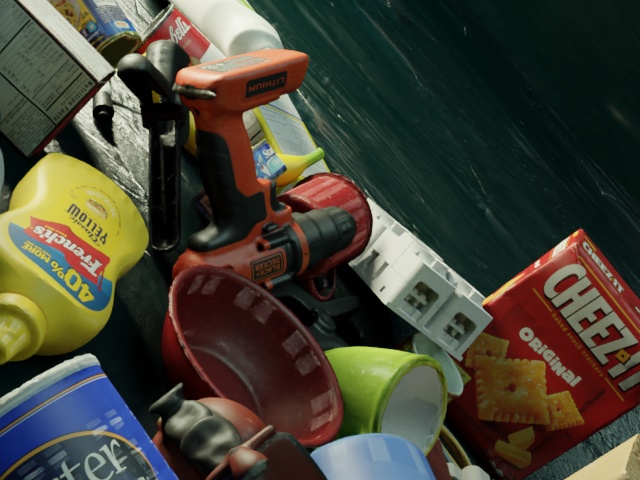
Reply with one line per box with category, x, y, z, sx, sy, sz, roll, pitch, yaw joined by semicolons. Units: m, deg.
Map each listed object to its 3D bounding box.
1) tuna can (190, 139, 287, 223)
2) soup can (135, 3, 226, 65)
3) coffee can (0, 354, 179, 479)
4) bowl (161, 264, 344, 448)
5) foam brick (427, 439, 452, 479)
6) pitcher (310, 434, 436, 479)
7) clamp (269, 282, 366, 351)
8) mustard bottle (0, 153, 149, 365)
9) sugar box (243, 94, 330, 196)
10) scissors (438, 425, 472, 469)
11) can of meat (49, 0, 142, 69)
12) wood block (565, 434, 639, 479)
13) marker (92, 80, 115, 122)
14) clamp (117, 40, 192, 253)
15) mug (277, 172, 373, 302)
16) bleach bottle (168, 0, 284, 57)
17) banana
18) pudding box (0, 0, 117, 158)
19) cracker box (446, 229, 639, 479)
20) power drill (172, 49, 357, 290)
tuna can;-0.071;-0.049;0.937;0.034;0.086;0.086;51;23;-4
soup can;-0.129;-0.168;1.034;0.102;0.069;0.068;43;24;-19
coffee can;-0.117;0.143;0.536;0.140;0.103;0.102;53;23;6
bowl;-0.059;0.096;0.768;0.162;0.055;0.162;37;24;-20
foam brick;0.073;0.197;0.873;0.053;0.051;0.078;35;27;-35
pitcher;0.053;0.253;0.675;0.144;0.149;0.243;14;36;-27
clamp;0.001;0.086;0.925;0.171;0.039;0.120;16;34;-45
mustard bottle;-0.173;0.019;0.680;0.096;0.058;0.191;45;24;-16
sugar box;-0.049;-0.107;1.120;0.093;0.048;0.176;19;35;-51
scissors;0.147;0.253;0.971;0.202;0.016;0.096;57;25;14
can of meat;-0.203;-0.164;0.849;0.084;0.102;0.057;55;22;5
wood block;0.174;0.244;0.787;0.091;0.206;0.090;54;23;7
marker;-0.194;-0.145;0.941;0.020;0.020;0.121;32;29;-37
clamp;-0.129;-0.097;0.885;0.210;0.036;0.164;-90;177;-65
mug;-0.007;0.001;0.996;0.081;0.093;0.117;-31;119;-62
bleach bottle;-0.111;-0.244;1.113;0.102;0.068;0.251;24;21;-48
banana;-0.093;-0.100;1.005;0.197;0.037;0.069;30;69;-16
pudding box;-0.220;-0.130;0.779;0.113;0.090;0.039;45;24;-11
cracker box;0.219;0.120;1.049;0.164;0.214;0.072;51;22;2
power drill;-0.042;-0.053;0.851;0.184;0.057;0.188;-22;115;-41
